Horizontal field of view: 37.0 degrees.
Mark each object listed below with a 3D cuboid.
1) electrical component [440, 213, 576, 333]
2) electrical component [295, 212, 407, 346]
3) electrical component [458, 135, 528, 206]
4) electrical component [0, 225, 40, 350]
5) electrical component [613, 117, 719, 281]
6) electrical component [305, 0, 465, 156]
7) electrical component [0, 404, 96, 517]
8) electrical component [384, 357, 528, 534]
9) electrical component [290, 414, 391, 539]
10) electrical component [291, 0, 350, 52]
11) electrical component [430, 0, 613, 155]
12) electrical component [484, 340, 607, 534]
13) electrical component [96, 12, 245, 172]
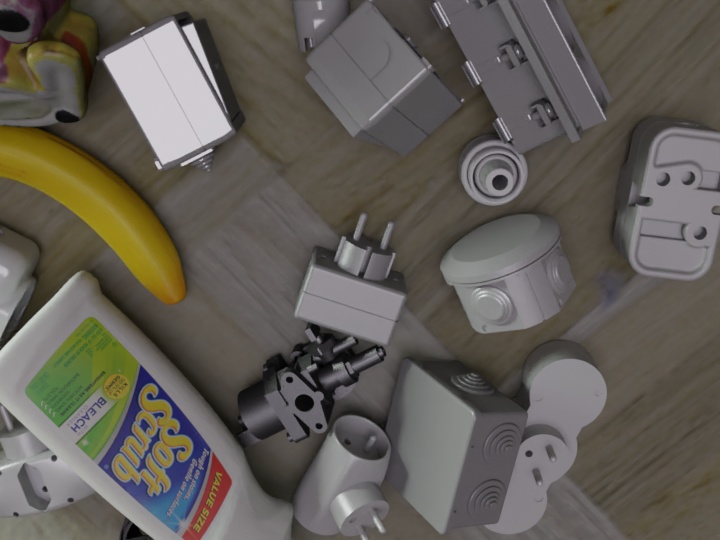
[{"bbox_3d":[0.097,0.001,0.695,0.080,0.080,0.051,-23,110,7],"label":"electrical component"},{"bbox_3d":[0.000,0.000,0.711,0.066,0.047,0.076,18,106,-6],"label":"electrical component"},{"bbox_3d":[0.086,-0.062,0.685,0.043,0.062,0.043,0,106,1],"label":"electrical component"},{"bbox_3d":[-0.255,0.017,0.713,0.059,0.053,0.095,27,104,-7],"label":"electrical component"},{"bbox_3d":[0.199,-0.047,0.690,0.054,0.059,0.095,7,106,-2],"label":"electrical component"},{"bbox_3d":[0.016,-0.111,0.659,0.061,0.096,0.061,-41,73,11],"label":"electrical component"},{"bbox_3d":[-0.227,0.126,0.750,0.077,0.043,0.079,-15,105,4],"label":"electrical component"},{"bbox_3d":[0.061,0.115,0.719,0.048,0.100,0.099,3,109,-32],"label":"electrical component"},{"bbox_3d":[-0.006,0.154,0.733,0.043,0.079,0.077,2,129,-38],"label":"electrical component"},{"bbox_3d":[-0.024,-0.162,0.669,0.040,0.040,0.046,-5,112,2],"label":"electrical component"},{"bbox_3d":[0.097,-0.138,0.658,0.063,0.078,0.121,-24,105,26],"label":"electrical component"},{"bbox_3d":[0.122,0.121,0.732,0.052,0.073,0.138,24,105,-6],"label":"electrical component"},{"bbox_3d":[-0.109,-0.108,0.672,0.061,0.061,0.096,-26,104,7],"label":"electrical component"}]
